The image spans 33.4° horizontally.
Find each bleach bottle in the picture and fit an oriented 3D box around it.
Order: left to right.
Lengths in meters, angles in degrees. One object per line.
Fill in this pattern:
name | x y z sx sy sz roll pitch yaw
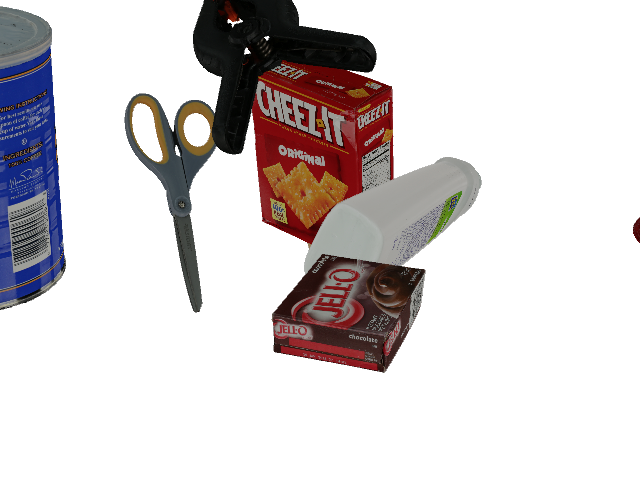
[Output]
bleach bottle | 0.089 -0.022 1.061 0.068 0.103 0.250 38 35 19

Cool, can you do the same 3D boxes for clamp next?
clamp | -0.034 -0.137 0.742 0.120 0.171 0.039 -22 -43 0

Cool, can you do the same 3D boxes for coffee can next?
coffee can | -0.193 -0.046 0.576 0.103 0.140 0.103 2 27 -1

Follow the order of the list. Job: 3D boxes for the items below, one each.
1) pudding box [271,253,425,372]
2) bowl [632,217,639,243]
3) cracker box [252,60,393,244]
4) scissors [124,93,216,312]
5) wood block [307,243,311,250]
pudding box | 0.024 0.054 0.825 0.090 0.039 0.113 9 25 18
bowl | 0.417 0.018 1.149 0.162 0.055 0.162 -1 25 0
cracker box | 0.001 -0.094 1.232 0.164 0.214 0.072 26 45 34
scissors | -0.113 -0.044 0.964 0.096 0.202 0.016 -23 -4 -28
wood block | 0.029 -0.025 1.405 0.090 0.090 0.206 -2 27 -7
